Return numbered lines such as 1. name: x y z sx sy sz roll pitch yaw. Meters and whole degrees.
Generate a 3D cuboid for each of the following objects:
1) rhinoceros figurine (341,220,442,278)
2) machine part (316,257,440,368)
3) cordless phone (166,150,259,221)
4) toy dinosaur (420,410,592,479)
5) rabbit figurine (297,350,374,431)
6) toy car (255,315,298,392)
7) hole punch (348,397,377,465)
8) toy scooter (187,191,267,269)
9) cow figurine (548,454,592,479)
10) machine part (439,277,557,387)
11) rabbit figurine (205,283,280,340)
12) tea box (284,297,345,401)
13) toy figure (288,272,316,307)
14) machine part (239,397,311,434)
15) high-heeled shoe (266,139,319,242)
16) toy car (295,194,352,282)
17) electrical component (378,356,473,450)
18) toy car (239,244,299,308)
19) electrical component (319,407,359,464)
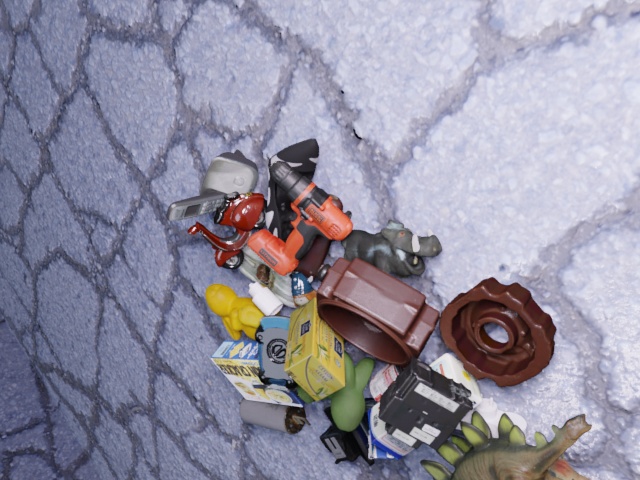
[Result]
1. rhinoceros figurine: 0.124 0.018 0.940 0.191 0.073 0.112 3 101 43
2. machine part: 0.094 0.131 0.932 0.202 0.087 0.200 28 156 14
3. cordless phone: -0.229 -0.107 1.110 0.089 0.184 0.146 50 134 18
4. toy dinosaur: 0.264 0.402 0.874 0.199 0.105 0.471 56 133 35
5. rabbit figurine: 0.050 0.294 1.075 0.159 0.121 0.170 -65 30 20
6. toy car: -0.071 0.230 1.132 0.109 0.103 0.161 2 97 19
7. hole punch: 0.102 0.393 1.130 0.142 0.092 0.116 59 165 0
8. toy scooter: -0.193 -0.031 1.118 0.183 0.135 0.075 -58 29 12
9. cow figurine: 0.367 0.417 0.899 0.195 0.085 0.127 -25 98 46
10. machine part: 0.285 0.147 0.862 0.180 0.056 0.179 18 120 34
11. rabbit figurine: -0.182 0.155 1.239 0.173 0.122 0.162 21 148 10
12. tea box: -0.007 0.199 1.001 0.068 0.170 0.098 -35 115 18
13. toy figure: -0.015 0.132 1.094 0.064 0.058 0.154 -27 117 10
14. machine part: -0.120 0.429 1.337 0.243 0.079 0.079 -4 106 44
15. high-heeled shoe: -0.049 -0.080 1.018 0.248 0.086 0.145 139 121 -62
16. toy car: -0.002 -0.003 1.049 0.089 0.053 0.202 25 127 9
17. electrical component: 0.161 0.269 0.861 0.115 0.058 0.134 32 114 0
18. toy car: -0.102 0.076 1.171 0.202 0.056 0.073 33 128 26
19. electrical component: 0.040 0.443 1.223 0.075 0.048 0.119 -30 90 44
